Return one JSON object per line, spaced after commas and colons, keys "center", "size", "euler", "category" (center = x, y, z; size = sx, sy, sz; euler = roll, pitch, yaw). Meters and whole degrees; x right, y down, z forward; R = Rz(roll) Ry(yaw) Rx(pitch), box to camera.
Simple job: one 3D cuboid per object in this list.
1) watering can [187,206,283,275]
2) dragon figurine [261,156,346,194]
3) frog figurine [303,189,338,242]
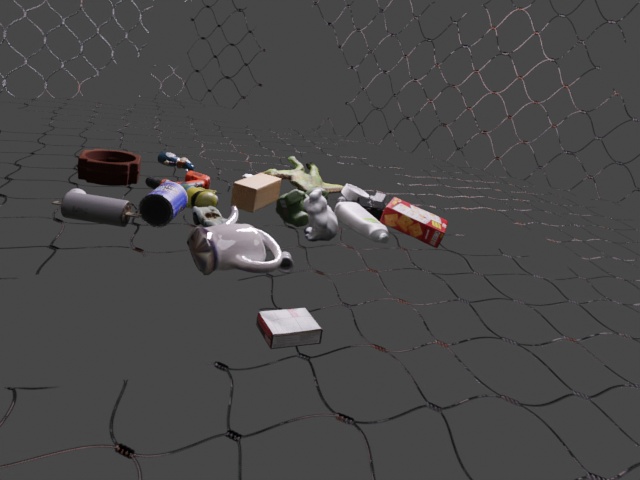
{"center": [-0.241, -0.002, 1.349], "size": [0.225, 0.102, 0.353], "euler": [-5, 29, -33], "category": "watering can"}
{"center": [-0.035, -0.208, 2.016], "size": [0.409, 0.120, 0.248], "euler": [18, 26, -10], "category": "dragon figurine"}
{"center": [0.005, -0.081, 1.609], "size": [0.123, 0.157, 0.139], "euler": [14, 20, 9], "category": "frog figurine"}
